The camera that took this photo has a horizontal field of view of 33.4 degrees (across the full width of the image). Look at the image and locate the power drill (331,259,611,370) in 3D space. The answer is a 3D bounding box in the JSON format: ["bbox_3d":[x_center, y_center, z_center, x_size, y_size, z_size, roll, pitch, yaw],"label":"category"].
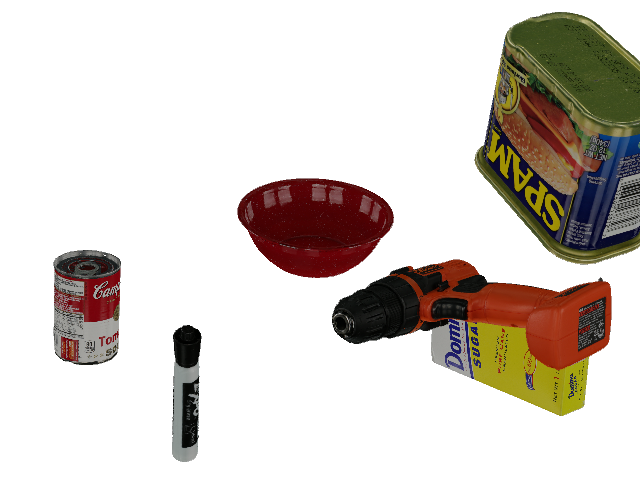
[{"bbox_3d":[0.126,0.058,0.873,0.188,0.057,0.184,9,17,39],"label":"power drill"}]

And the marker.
[{"bbox_3d":[-0.093,0.107,0.742,0.020,0.121,0.020,4,37,-3],"label":"marker"}]

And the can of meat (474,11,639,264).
[{"bbox_3d":[0.127,-0.053,0.537,0.057,0.084,0.102,-15,46,-19],"label":"can of meat"}]

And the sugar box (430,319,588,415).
[{"bbox_3d":[0.191,0.106,1.098,0.048,0.093,0.177,-12,20,-42],"label":"sugar box"}]

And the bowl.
[{"bbox_3d":[-0.006,-0.007,1.110,0.162,0.055,0.162,2,29,-2],"label":"bowl"}]

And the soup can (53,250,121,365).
[{"bbox_3d":[-0.242,0.070,1.107,0.068,0.102,0.068,5,21,-2],"label":"soup can"}]
